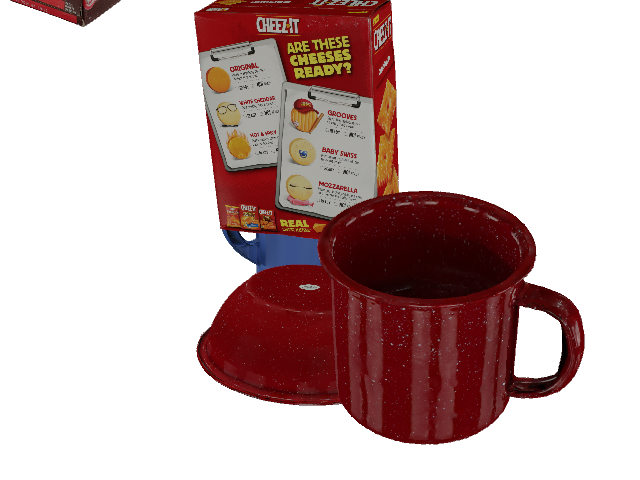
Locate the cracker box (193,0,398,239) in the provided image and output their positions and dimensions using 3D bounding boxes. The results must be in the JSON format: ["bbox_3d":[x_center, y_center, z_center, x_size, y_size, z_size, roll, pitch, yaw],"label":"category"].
[{"bbox_3d":[-0.016,-0.109,0.966,0.164,0.214,0.072,6,29,20],"label":"cracker box"}]

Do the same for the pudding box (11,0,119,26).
[{"bbox_3d":[-0.190,-0.210,0.808,0.090,0.039,0.113,21,37,9],"label":"pudding box"}]

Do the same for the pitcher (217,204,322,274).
[{"bbox_3d":[-0.024,-0.020,1.194,0.149,0.243,0.144,10,18,22],"label":"pitcher"}]

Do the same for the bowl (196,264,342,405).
[{"bbox_3d":[-0.010,0.059,0.787,0.162,0.055,0.162,3,20,-1],"label":"bowl"}]

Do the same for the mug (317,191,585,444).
[{"bbox_3d":[0.057,0.037,0.471,0.117,0.081,0.093,10,33,20],"label":"mug"}]
